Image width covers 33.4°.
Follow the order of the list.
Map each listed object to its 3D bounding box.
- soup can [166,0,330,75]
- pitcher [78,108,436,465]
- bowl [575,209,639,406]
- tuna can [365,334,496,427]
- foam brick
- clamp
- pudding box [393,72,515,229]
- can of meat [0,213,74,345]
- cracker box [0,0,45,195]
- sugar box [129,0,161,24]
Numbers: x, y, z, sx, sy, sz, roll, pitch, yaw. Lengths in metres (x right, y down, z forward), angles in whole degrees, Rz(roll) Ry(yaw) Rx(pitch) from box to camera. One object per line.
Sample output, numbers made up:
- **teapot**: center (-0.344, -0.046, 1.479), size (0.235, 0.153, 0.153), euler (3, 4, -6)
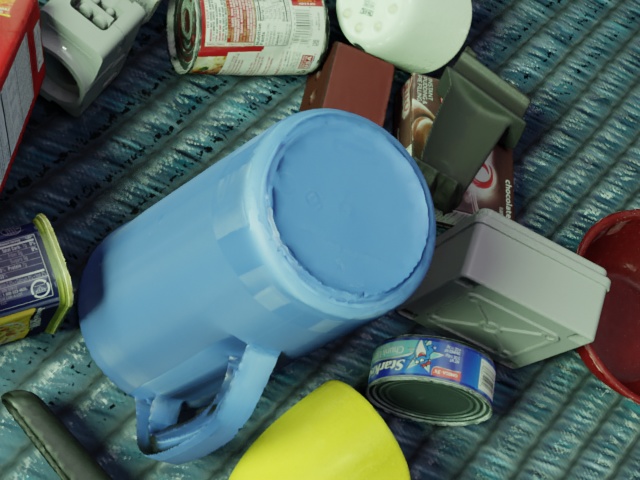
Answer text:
- **soup can**: center (-0.052, -0.154, 0.771), size (0.102, 0.069, 0.068), euler (-4, 72, -25)
- **pitcher**: center (-0.043, 0.026, 0.606), size (0.144, 0.243, 0.149), euler (-29, 90, -32)
- **bowl**: center (0.247, 0.060, 0.826), size (0.162, 0.055, 0.162), euler (8, 68, -21)
- **tuna can**: center (0.075, 0.096, 0.721), size (0.086, 0.086, 0.033), euler (20, 62, -15)
- **foam brick**: center (0.017, -0.097, 0.788), size (0.051, 0.053, 0.078), euler (20, 63, -16)
- **clamp**: center (-0.118, 0.200, 0.626), size (0.209, 0.036, 0.164), euler (25, 71, -17)
- **pudding box**: center (0.102, -0.065, 0.821), size (0.090, 0.039, 0.113), euler (12, 66, -19)
- **can of meat**: center (-0.197, 0.033, 0.620), size (0.083, 0.102, 0.057), euler (-18, 79, -26)
- **cracker box**: center (-0.255, -0.056, 0.581), size (0.164, 0.072, 0.213), euler (4, 45, -1)
- **sugar box**: center (-0.180, -0.236, 0.762), size (0.176, 0.048, 0.093), euler (30, 60, -13)
